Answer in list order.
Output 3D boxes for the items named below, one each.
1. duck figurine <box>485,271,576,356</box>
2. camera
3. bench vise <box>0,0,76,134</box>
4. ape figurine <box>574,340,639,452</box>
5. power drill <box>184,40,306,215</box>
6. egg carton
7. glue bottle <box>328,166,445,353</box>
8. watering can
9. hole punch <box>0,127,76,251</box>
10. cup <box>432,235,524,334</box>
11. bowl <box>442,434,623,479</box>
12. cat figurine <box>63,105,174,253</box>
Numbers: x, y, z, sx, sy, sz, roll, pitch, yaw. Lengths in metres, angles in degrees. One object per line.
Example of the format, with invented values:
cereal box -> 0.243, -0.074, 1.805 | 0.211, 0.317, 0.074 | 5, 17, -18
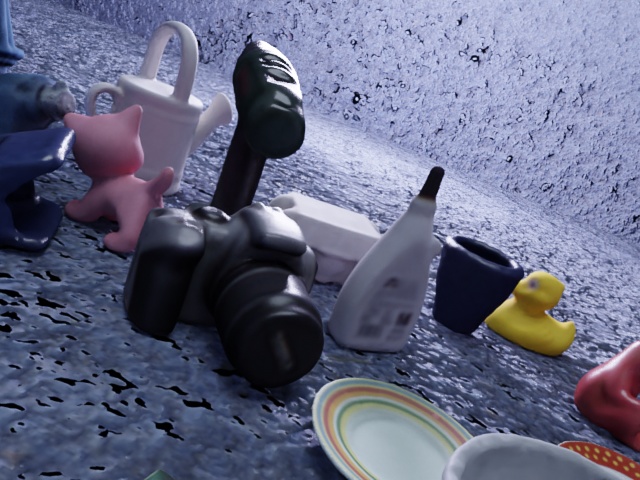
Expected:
duck figurine -> 0.260, 0.081, 0.683 | 0.104, 0.086, 0.078 | 24, 17, 8
camera -> -0.057, 0.033, 0.417 | 0.143, 0.101, 0.136 | 13, 19, -26
bench vise -> -0.329, -0.199, 0.582 | 0.207, 0.220, 0.121 | 20, 17, -6
ape figurine -> 0.293, 0.138, 0.543 | 0.076, 0.092, 0.078 | 34, 21, 34
power drill -> -0.080, -0.102, 0.612 | 0.076, 0.208, 0.229 | 15, 19, -22
egg carton -> 0.006, 0.002, 0.640 | 0.150, 0.069, 0.107 | 16, 18, -17
glue bottle -> 0.070, 0.017, 0.498 | 0.078, 0.173, 0.037 | 12, 20, -30
watering can -> -0.187, -0.160, 0.683 | 0.100, 0.194, 0.173 | 28, 18, 19
hole punch -> -0.254, -0.053, 0.454 | 0.101, 0.091, 0.108 | 15, 18, -21
cup -> 0.171, 0.053, 0.644 | 0.091, 0.095, 0.118 | 31, 19, 26
bowl -> 0.119, 0.172, 0.259 | 0.167, 0.075, 0.167 | 20, 17, -6
cat figurine -> -0.184, -0.066, 0.531 | 0.127, 0.118, 0.067 | 30, 19, 24
